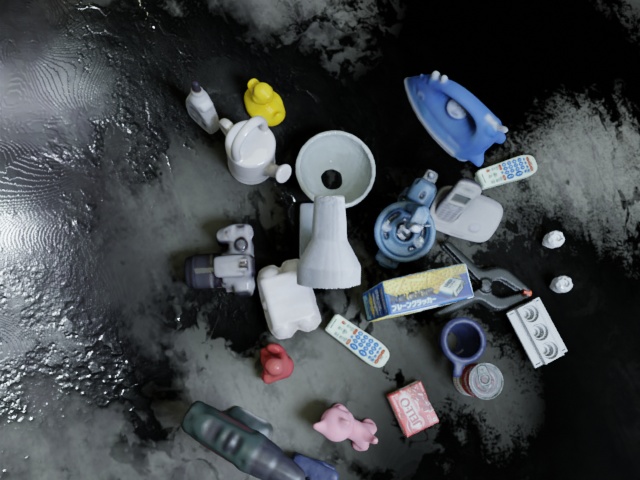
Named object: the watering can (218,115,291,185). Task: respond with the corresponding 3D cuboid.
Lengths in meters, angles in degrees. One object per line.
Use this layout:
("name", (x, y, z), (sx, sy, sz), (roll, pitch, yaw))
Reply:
("watering can", (-0.130, -0.181, 1.132), (0.173, 0.194, 0.101), (20, 78, -1))

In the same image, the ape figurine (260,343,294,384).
("ape figurine", (-0.087, 0.242, 1.106), (0.076, 0.092, 0.078), (29, 78, 1))

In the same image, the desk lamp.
("desk lamp", (0.010, 0.004, 1.101), (0.118, 0.213, 0.203), (0, 79, -6))

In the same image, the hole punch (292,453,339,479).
("hole punch", (-0.025, 0.466, 1.069), (0.101, 0.091, 0.109), (21, 78, -1))

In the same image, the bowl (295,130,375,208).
("bowl", (0.029, -0.139, 1.202), (0.167, 0.074, 0.167), (1, 79, -6))

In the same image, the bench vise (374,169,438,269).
("bench vise", (0.175, -0.055, 1.126), (0.121, 0.219, 0.207), (9, 78, -4))

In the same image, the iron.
("iron", (0.288, -0.285, 1.223), (0.258, 0.141, 0.119), (43, 78, 4))

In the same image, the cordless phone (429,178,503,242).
("cordless phone", (0.307, -0.066, 1.159), (0.147, 0.185, 0.094), (15, 78, -2))

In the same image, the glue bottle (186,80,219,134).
("glue bottle", (-0.240, -0.275, 1.150), (0.078, 0.173, 0.037), (45, 78, 4))

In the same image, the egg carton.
("egg carton", (-0.064, 0.118, 1.144), (0.107, 0.069, 0.150), (-16, 81, -9))

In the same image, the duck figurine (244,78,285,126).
("duck figurine", (-0.117, -0.296, 1.211), (0.077, 0.086, 0.104), (-40, 85, -11))

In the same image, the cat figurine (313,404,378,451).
("cat figurine", (0.051, 0.356, 1.085), (0.128, 0.117, 0.067), (25, 78, 0))

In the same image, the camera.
("camera", (-0.197, 0.042, 1.130), (0.137, 0.100, 0.143), (-4, 79, -6))

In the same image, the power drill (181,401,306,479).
("power drill", (-0.132, 0.358, 1.019), (0.229, 0.208, 0.076), (28, 78, 0))

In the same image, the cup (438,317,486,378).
("cup", (0.272, 0.216, 1.147), (0.091, 0.095, 0.118), (12, 78, -3))
